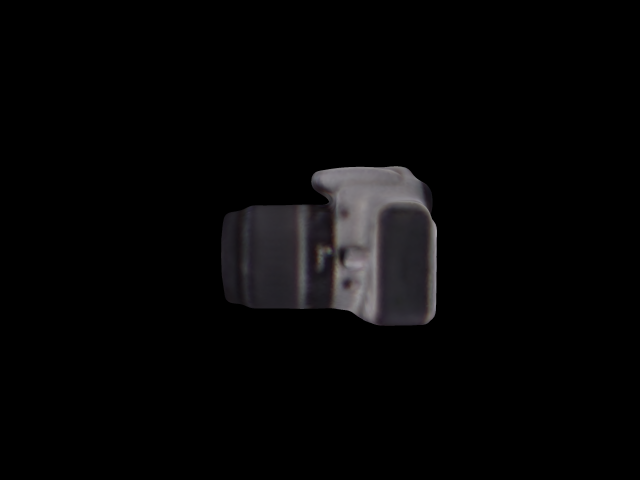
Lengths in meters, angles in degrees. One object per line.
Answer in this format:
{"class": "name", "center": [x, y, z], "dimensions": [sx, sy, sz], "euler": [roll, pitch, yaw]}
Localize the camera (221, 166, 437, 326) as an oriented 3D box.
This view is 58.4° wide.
{"class": "camera", "center": [0.004, 0.001, 0.400], "dimensions": [0.137, 0.101, 0.143], "euler": [0, 0, -4]}
